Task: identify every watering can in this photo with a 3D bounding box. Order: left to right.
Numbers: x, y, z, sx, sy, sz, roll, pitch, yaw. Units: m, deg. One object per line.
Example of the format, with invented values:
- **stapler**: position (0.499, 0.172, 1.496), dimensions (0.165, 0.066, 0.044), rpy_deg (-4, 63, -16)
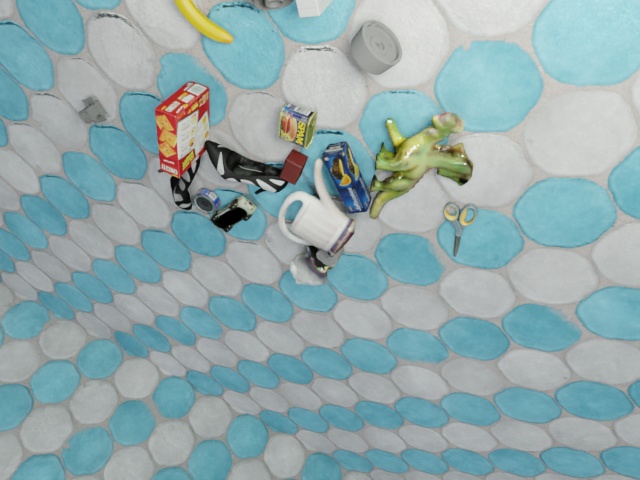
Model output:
- **watering can**: position (0.005, -0.075, 1.487), dimensions (0.224, 0.106, 0.340), rpy_deg (31, 139, -5)

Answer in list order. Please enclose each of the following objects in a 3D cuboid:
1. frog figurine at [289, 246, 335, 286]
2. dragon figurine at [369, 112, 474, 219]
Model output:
- **frog figurine**: position (-0.043, 0.109, 1.690), dimensions (0.136, 0.126, 0.156), rpy_deg (24, 130, -26)
- **dragon figurine**: position (0.254, -0.169, 1.277), dimensions (0.243, 0.125, 0.400), rpy_deg (10, 145, 7)
